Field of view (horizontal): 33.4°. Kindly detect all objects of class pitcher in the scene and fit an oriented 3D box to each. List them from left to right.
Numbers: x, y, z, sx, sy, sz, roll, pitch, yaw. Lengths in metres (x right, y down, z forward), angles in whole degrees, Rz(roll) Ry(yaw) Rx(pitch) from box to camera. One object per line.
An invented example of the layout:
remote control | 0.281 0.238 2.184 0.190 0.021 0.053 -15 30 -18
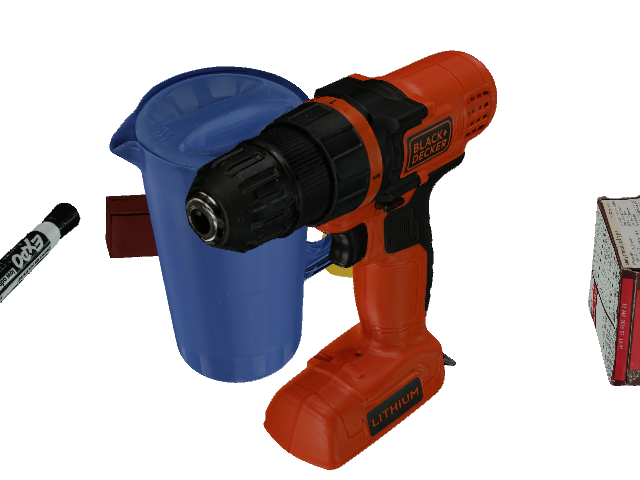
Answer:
pitcher | -0.059 -0.005 0.843 0.149 0.243 0.144 26 47 27

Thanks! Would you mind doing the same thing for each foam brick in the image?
foam brick | -0.189 -0.016 1.140 0.078 0.051 0.053 -3 24 -16

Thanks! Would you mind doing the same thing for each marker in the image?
marker | -0.183 0.011 0.658 0.020 0.020 0.121 0 30 21

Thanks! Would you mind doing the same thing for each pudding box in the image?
pudding box | 0.210 0.032 0.724 0.039 0.090 0.113 0 27 4

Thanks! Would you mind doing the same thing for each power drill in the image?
power drill | 0.012 0.016 0.507 0.057 0.188 0.184 29 41 34

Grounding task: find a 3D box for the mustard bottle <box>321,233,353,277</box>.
mustard bottle | 0.056 -0.057 1.096 0.096 0.192 0.058 -1 24 -16
